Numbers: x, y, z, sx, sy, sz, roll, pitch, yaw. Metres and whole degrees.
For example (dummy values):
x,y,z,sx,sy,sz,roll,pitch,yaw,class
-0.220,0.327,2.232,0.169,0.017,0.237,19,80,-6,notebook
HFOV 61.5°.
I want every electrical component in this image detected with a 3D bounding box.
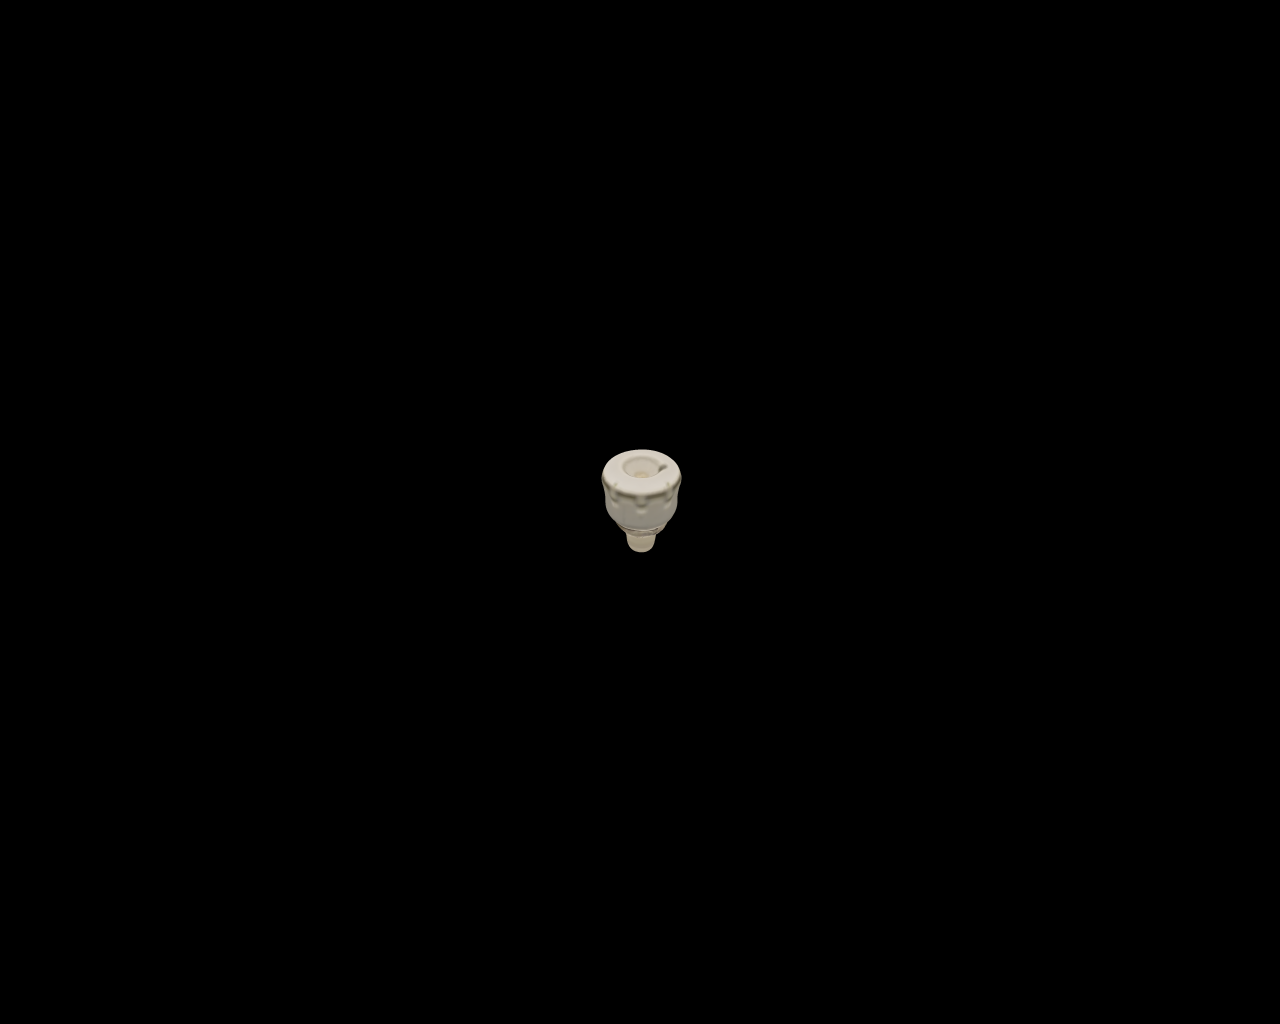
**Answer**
x,y,z,sx,sy,sz,roll,pitch,yaw,class
0.001,-0.003,0.650,0.048,0.062,0.048,0,36,0,electrical component
